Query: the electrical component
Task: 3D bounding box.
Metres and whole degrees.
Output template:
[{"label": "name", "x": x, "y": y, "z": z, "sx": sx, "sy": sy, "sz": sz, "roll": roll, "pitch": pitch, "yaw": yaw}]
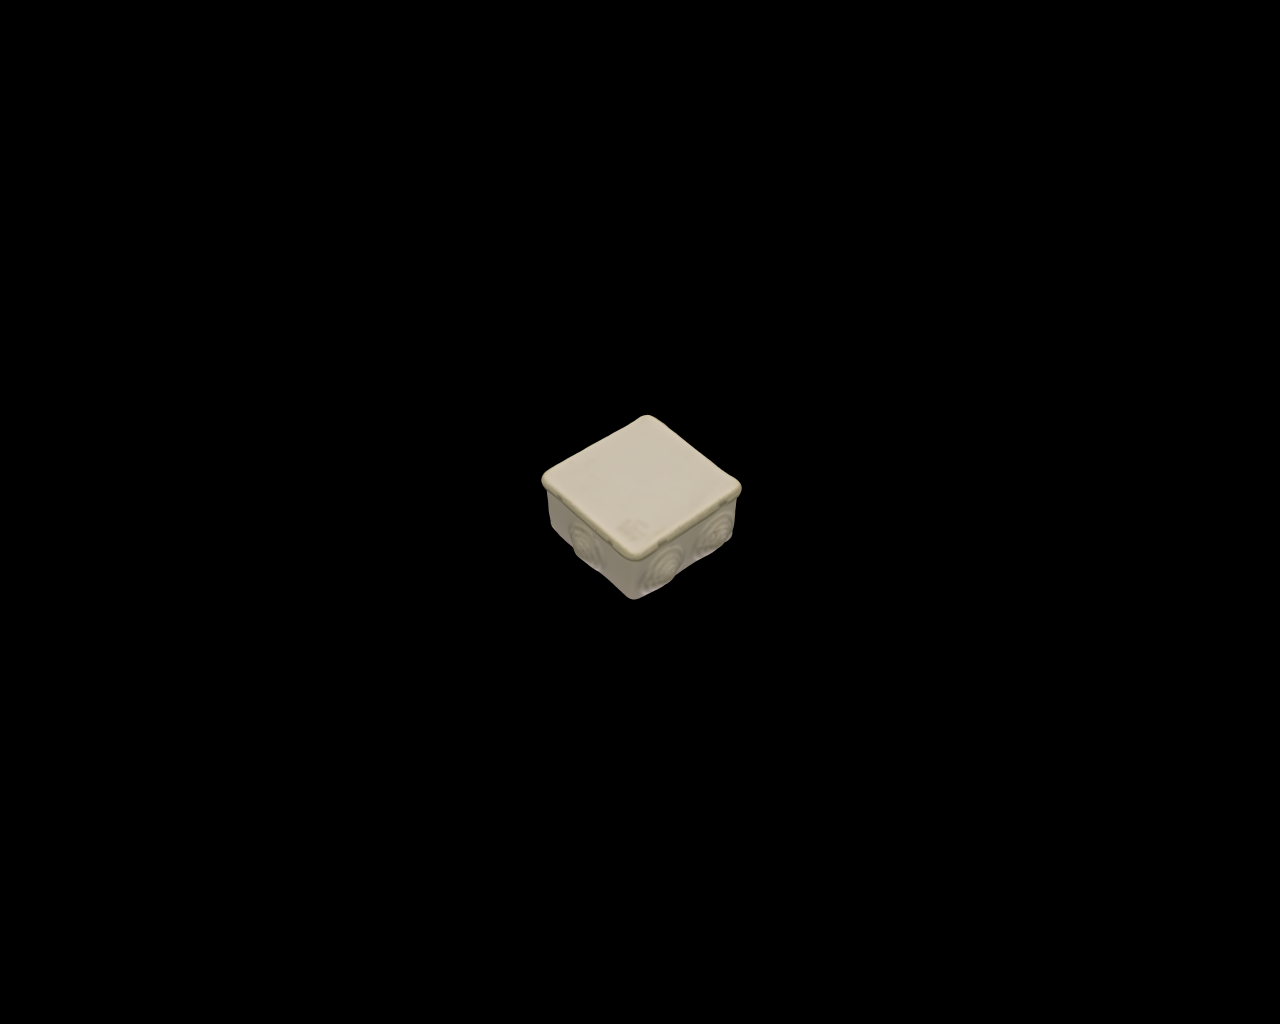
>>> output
[{"label": "electrical component", "x": 0.001, "y": -0.003, "z": 0.650, "sx": 0.100, "sy": 0.048, "sz": 0.100, "roll": -32, "pitch": 54, "yaw": -27}]
